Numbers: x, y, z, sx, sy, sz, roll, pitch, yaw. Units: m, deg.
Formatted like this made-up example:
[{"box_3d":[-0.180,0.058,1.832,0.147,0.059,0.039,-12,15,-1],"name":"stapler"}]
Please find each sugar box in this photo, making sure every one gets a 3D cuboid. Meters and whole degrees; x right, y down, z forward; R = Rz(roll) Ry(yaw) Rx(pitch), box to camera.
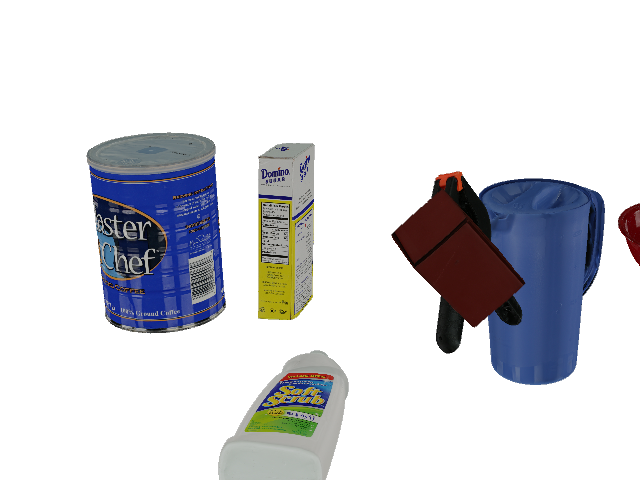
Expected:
[{"box_3d":[-0.037,-0.011,1.141,0.048,0.176,0.093,2,14,13],"name":"sugar box"}]

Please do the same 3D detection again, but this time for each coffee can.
[{"box_3d":[-0.133,-0.008,0.877,0.103,0.140,0.103,-2,20,1],"name":"coffee can"}]

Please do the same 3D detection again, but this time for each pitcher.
[{"box_3d":[0.275,0.049,1.331,0.149,0.243,0.145,2,22,15],"name":"pitcher"}]

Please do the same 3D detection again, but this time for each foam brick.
[{"box_3d":[0.099,0.013,0.766,0.078,0.051,0.053,44,9,-31],"name":"foam brick"}]

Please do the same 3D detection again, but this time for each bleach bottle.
[{"box_3d":[-0.028,0.177,1.096,0.102,0.068,0.250,5,19,7],"name":"bleach bottle"}]

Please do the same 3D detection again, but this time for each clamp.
[{"box_3d":[0.135,0.023,1.029,0.039,0.171,0.120,-14,10,42],"name":"clamp"}]

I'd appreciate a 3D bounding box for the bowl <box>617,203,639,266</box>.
[{"box_3d":[0.401,0.011,1.150,0.162,0.055,0.162,-1,26,0],"name":"bowl"}]
